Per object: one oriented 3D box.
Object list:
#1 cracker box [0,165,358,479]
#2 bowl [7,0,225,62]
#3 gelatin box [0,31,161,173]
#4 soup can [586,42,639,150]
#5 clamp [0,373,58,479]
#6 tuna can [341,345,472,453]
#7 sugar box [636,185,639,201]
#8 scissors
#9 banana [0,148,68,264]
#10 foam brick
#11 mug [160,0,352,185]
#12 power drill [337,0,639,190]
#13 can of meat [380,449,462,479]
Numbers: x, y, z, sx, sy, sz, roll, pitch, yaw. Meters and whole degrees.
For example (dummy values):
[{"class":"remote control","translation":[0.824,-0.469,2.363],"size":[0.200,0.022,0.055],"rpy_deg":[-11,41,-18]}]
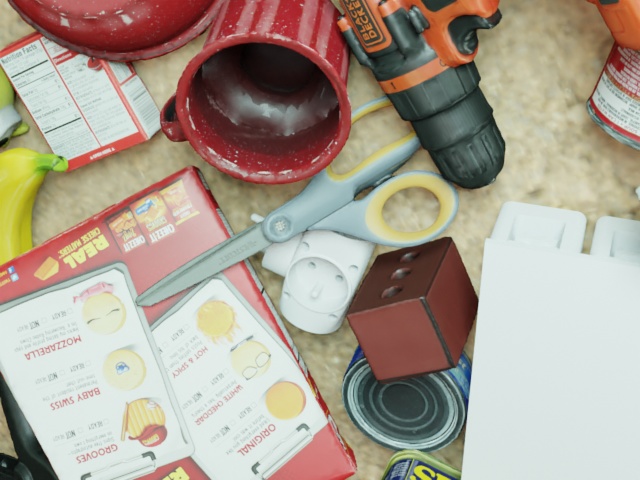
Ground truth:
[{"class":"cracker box","translation":[-0.098,0.084,0.669],"size":[0.164,0.072,0.214],"rpy_deg":[-28,93,1]},{"class":"bowl","translation":[-0.122,-0.171,0.580],"size":[0.162,0.055,0.162],"rpy_deg":[3,113,7]},{"class":"gelatin box","translation":[-0.150,-0.095,0.671],"size":[0.073,0.030,0.089],"rpy_deg":[-17,110,29]},{"class":"soup can","translation":[0.181,-0.098,0.520],"size":[0.068,0.068,0.102],"rpy_deg":[22,124,8]},{"class":"clamp","translation":[-0.210,0.167,0.795],"size":[0.210,0.036,0.165],"rpy_deg":[38,129,36]},{"class":"tuna can","translation":[0.058,0.099,0.703],"size":[0.086,0.033,0.086],"rpy_deg":[9,122,15]},{"class":"sugar box","translation":[0.252,0.002,0.528],"size":[0.176,0.048,0.093],"rpy_deg":[27,129,-27]},{"class":"scissors","translation":[-0.004,0.001,0.621],"size":[0.202,0.016,0.096],"rpy_deg":[-44,92,4]},{"class":"banana","translation":[-0.209,0.006,0.738],"size":[0.070,0.037,0.198],"rpy_deg":[43,139,28]},{"class":"foam brick","translation":[0.058,0.041,0.643],"size":[0.053,0.078,0.051],"rpy_deg":[-16,111,26]},{"class":"mug","translation":[-0.036,-0.087,0.590],"size":[0.117,0.081,0.093],"rpy_deg":[-21,123,22]},{"class":"power drill","translation":[0.087,-0.111,0.515],"size":[0.188,0.057,0.184],"rpy_deg":[-7,120,53]},{"class":"can of meat","translation":[0.076,0.194,0.677],"size":[0.102,0.083,0.057],"rpy_deg":[25,123,7]}]
